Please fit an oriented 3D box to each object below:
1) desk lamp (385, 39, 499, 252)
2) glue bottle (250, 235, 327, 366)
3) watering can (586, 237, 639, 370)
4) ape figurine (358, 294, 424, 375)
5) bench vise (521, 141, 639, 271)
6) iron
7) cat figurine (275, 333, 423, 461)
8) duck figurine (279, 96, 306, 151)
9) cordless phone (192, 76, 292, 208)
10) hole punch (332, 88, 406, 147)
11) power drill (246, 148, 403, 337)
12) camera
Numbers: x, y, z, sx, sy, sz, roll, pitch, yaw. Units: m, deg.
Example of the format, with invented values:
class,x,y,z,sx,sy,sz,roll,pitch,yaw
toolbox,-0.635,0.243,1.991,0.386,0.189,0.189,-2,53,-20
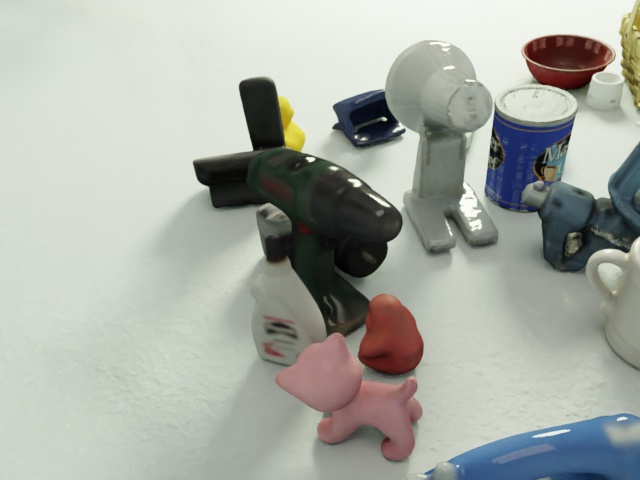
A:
class,x,y,z,sx,sy,sz,roll,pitch,yaw
desk lamp,0.163,-0.130,0.742,0.118,0.214,0.203,-11,41,-5
glue bottle,-0.037,0.062,0.576,0.078,0.173,0.037,5,42,13
watering can,0.354,0.033,0.544,0.172,0.194,0.101,-3,41,4
ape figurine,0.070,0.091,0.591,0.078,0.092,0.076,-30,46,-25
bench vise,0.337,-0.050,0.622,0.207,0.220,0.121,-3,41,4
iron,0.143,0.189,0.430,0.258,0.142,0.118,-10,41,-4
cat figurine,0.029,0.135,0.525,0.127,0.118,0.067,6,42,14
duck figurine,-0.065,-0.191,0.939,0.077,0.086,0.104,-4,41,3
cordless phone,-0.114,-0.145,0.816,0.147,0.185,0.094,-9,41,-3
hole punch,0.079,-0.220,0.950,0.109,0.091,0.100,-19,42,-15
power drill,0.006,0.002,0.612,0.076,0.209,0.228,-30,46,-25
camera,0.009,-0.014,0.714,0.143,0.101,0.136,-25,44,-20
